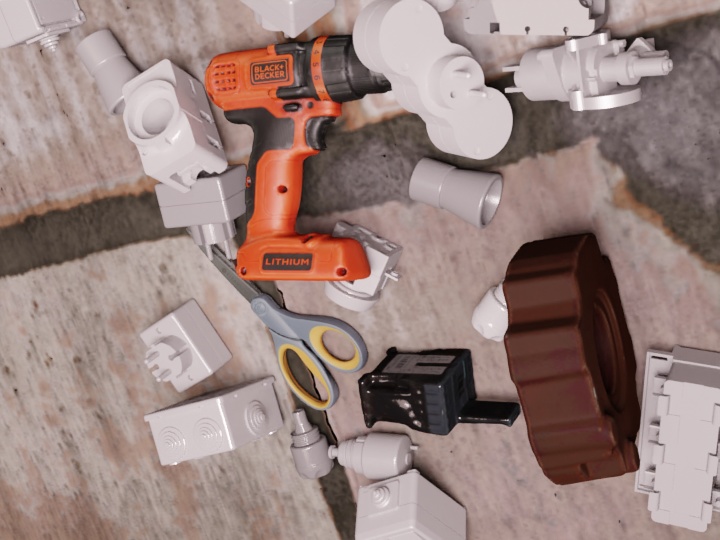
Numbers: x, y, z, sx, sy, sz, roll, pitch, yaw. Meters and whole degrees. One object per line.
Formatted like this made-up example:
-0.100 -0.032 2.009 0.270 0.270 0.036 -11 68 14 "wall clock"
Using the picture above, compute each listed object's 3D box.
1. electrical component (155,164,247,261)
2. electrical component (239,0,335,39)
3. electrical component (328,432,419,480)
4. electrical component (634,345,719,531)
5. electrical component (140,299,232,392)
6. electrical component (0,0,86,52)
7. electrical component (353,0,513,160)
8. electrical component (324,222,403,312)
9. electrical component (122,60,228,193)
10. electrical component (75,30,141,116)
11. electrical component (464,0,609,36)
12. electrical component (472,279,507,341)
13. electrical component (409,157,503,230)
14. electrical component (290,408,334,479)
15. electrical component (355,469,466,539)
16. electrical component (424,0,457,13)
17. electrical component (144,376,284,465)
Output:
-0.127 -0.045 0.915 0.066 0.047 0.076 -4 108 26 "electrical component"
-0.064 -0.209 0.821 0.083 0.047 0.075 39 156 20 "electrical component"
0.010 0.161 0.935 0.078 0.040 0.040 1 109 24 "electrical component"
0.247 0.126 0.800 0.079 0.063 0.121 8 113 23 "electrical component"
-0.165 0.075 0.961 0.047 0.077 0.065 -31 95 30 "electrical component"
-0.284 -0.228 0.908 0.061 0.062 0.096 -13 103 28 "electrical component"
0.061 -0.131 0.750 0.138 0.052 0.074 44 169 -31 "electrical component"
0.000 0.000 0.876 0.066 0.048 0.055 28 111 13 "electrical component"
-0.152 -0.117 0.868 0.050 0.056 0.089 -28 66 17 "electrical component"
-0.210 -0.169 0.910 0.044 0.044 0.065 -34 88 31 "electrical component"
0.123 -0.190 0.740 0.089 0.056 0.050 6 112 23 "electrical component"
0.115 0.024 0.838 0.035 0.035 0.061 36 117 8 "electrical component"
0.071 -0.062 0.822 0.065 0.044 0.044 21 117 22 "electrical component"
-0.047 0.154 0.962 0.035 0.035 0.061 -11 101 28 "electrical component"
0.040 0.216 0.907 0.062 0.061 0.096 -24 132 30 "electrical component"
0.011 -0.229 0.780 0.138 0.052 0.073 34 146 8 "electrical component"
-0.127 0.134 0.955 0.100 0.100 0.048 -17 89 29 "electrical component"
